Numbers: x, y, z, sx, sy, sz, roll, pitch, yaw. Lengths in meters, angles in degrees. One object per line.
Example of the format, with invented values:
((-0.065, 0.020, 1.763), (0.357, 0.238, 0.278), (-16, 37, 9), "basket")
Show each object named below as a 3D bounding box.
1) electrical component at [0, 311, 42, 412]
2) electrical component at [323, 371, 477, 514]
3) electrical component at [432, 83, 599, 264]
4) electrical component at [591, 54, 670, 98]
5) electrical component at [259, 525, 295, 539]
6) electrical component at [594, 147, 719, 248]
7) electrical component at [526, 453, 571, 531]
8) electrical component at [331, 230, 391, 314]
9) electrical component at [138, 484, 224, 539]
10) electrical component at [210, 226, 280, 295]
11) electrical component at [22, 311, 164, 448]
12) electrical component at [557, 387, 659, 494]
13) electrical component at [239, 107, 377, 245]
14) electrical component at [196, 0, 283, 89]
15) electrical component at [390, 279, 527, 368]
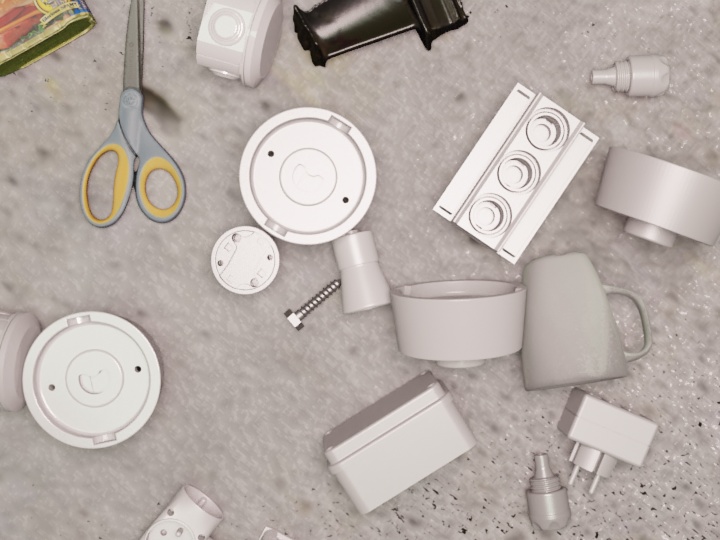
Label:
((-0.289, 0.071, 0.861), (0.051, 0.080, 0.080), (7, 91, 4), "electrical component")
((0.030, 0.137, 0.869), (0.113, 0.078, 0.057), (-32, 95, 0), "electrical component")
((0.124, -0.077, 0.873), (0.079, 0.063, 0.121), (34, 90, -2), "electrical component")
((0.222, -0.160, 0.888), (0.061, 0.035, 0.035), (-1, 91, 1), "electrical component")
((-0.075, 0.322, 0.879), (0.105, 0.060, 0.186), (28, 91, -2), "electrical component")
((0.240, -0.052, 0.857), (0.108, 0.108, 0.060), (20, 97, -1), "electrical component")
((0.155, 0.183, 0.894), (0.035, 0.035, 0.061), (-8, 88, -1), "electrical component")
((0.000, 0.000, 0.884), (0.044, 0.044, 0.065), (-14, 87, -1), "electrical component")
((-0.139, 0.231, 0.884), (0.079, 0.044, 0.077), (40, 90, -2), "electrical component")
((-0.092, -0.008, 0.878), (0.055, 0.047, 0.055), (0, 91, -1), "electrical component")
((-0.211, 0.086, 0.871), (0.108, 0.060, 0.108), (0, 91, -1), "electrical component")
((0.196, 0.146, 0.887), (0.066, 0.047, 0.076), (23, 91, -1), "electrical component")
((-0.041, -0.074, 0.871), (0.108, 0.060, 0.108), (0, 91, -1), "electrical component")
((-0.095, -0.189, 0.859), (0.051, 0.080, 0.080), (16, 91, 3), "electrical component")
((0.079, 0.045, 0.855), (0.108, 0.108, 0.060), (-3, 97, -1), "electrical component")
